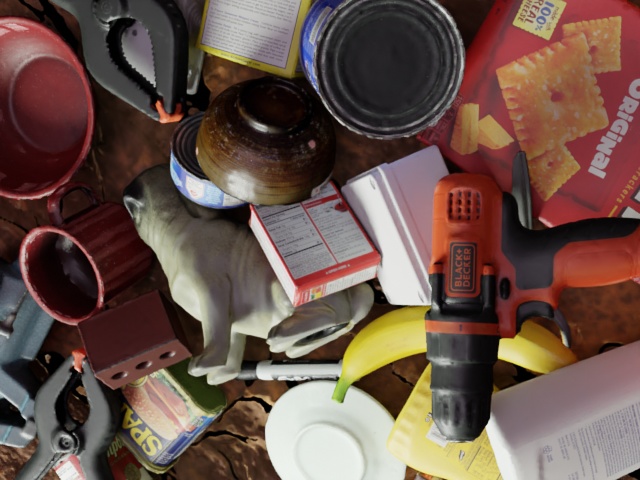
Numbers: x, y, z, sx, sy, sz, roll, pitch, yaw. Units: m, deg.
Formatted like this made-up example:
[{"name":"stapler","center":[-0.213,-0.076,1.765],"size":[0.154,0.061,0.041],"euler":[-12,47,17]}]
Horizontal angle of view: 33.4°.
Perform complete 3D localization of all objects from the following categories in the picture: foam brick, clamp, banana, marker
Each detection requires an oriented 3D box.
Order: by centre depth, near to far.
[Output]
[{"name":"banana","center":[0.099,0.082,0.829],"size":[0.198,0.037,0.069],"euler":[-11,87,24]},{"name":"clamp","center":[-0.173,-0.187,0.861],"size":[0.165,0.036,0.210],"euler":[-19,93,24]},{"name":"foam brick","center":[-0.157,0.085,0.908],"size":[0.078,0.053,0.051],"euler":[-24,68,-1]},{"name":"marker","center":[-0.023,0.113,0.929],"size":[0.121,0.020,0.020],"euler":[-3,100,22]},{"name":"clamp","center":[-0.208,0.183,0.941],"size":[0.120,0.039,0.171],"euler":[17,100,3]}]

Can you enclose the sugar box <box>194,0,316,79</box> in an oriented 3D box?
[{"name":"sugar box","center":[-0.035,-0.226,0.850],"size":[0.093,0.048,0.176],"euler":[20,104,17]}]

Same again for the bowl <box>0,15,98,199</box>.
[{"name":"bowl","center":[-0.257,-0.119,0.954],"size":[0.162,0.055,0.162],"euler":[5,103,21]}]

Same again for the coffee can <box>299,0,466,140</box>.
[{"name":"coffee can","center":[0.040,-0.134,0.770],"size":[0.102,0.140,0.103],"euler":[-1,105,-5]}]

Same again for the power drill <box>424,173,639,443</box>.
[{"name":"power drill","center":[0.164,0.047,0.715],"size":[0.188,0.057,0.184],"euler":[1,88,10]}]

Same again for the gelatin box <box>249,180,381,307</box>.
[{"name":"gelatin box","center":[-0.006,0.001,0.834],"size":[0.089,0.073,0.030],"euler":[59,157,31]}]

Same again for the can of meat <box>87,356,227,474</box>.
[{"name":"can of meat","center":[-0.145,0.144,0.965],"size":[0.102,0.057,0.084],"euler":[46,111,7]}]

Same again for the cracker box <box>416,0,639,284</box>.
[{"name":"cracker box","center":[0.200,-0.087,0.769],"size":[0.214,0.072,0.164],"euler":[35,112,11]}]

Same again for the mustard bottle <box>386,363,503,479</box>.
[{"name":"mustard bottle","center":[0.156,0.174,0.849],"size":[0.192,0.058,0.096],"euler":[30,98,13]}]

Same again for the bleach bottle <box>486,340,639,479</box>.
[{"name":"bleach bottle","center":[0.247,0.114,0.769],"size":[0.251,0.068,0.102],"euler":[-21,128,1]}]

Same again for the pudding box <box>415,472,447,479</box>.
[{"name":"pudding box","center":[0.102,0.255,0.898],"size":[0.090,0.039,0.114],"euler":[29,110,14]}]

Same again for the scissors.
[{"name":"scissors","center":[0.136,0.021,0.807],"size":[0.096,0.016,0.201],"euler":[-2,125,35]}]

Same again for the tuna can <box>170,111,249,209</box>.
[{"name":"tuna can","center":[-0.080,-0.067,0.877],"size":[0.086,0.086,0.034],"euler":[29,141,14]}]

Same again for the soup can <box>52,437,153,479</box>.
[{"name":"soup can","center":[-0.193,0.231,0.995],"size":[0.069,0.068,0.102],"euler":[-38,86,24]}]

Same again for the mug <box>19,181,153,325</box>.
[{"name":"mug","center":[-0.204,0.005,0.934],"size":[0.093,0.081,0.117],"euler":[-5,110,33]}]
